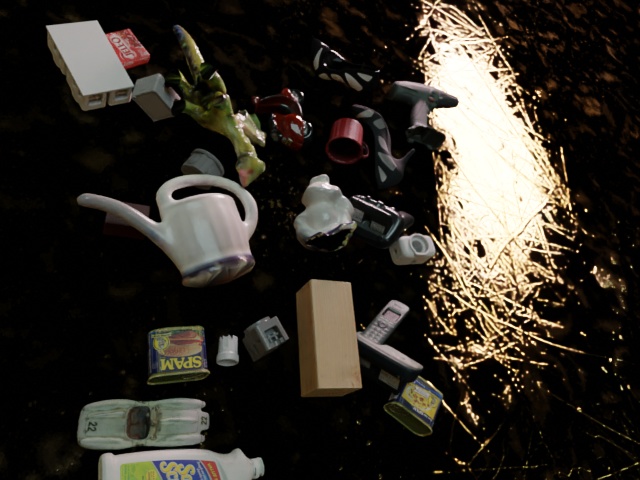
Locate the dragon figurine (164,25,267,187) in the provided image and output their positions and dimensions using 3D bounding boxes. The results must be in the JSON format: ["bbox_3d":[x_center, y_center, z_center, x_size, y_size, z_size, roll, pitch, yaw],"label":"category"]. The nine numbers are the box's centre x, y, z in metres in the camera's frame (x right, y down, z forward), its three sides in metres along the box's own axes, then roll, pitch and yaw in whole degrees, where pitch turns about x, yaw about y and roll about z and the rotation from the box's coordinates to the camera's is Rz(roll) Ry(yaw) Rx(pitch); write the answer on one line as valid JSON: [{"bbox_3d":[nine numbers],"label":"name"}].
[{"bbox_3d":[-0.210,-0.293,1.142,0.121,0.419,0.239,-29,-34,18],"label":"dragon figurine"}]

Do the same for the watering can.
[{"bbox_3d":[-0.251,-0.014,0.960,0.350,0.226,0.102,-12,-14,-43],"label":"watering can"}]

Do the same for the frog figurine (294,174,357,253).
[{"bbox_3d":[0.003,-0.057,1.131,0.137,0.163,0.120,-28,-35,8],"label":"frog figurine"}]
